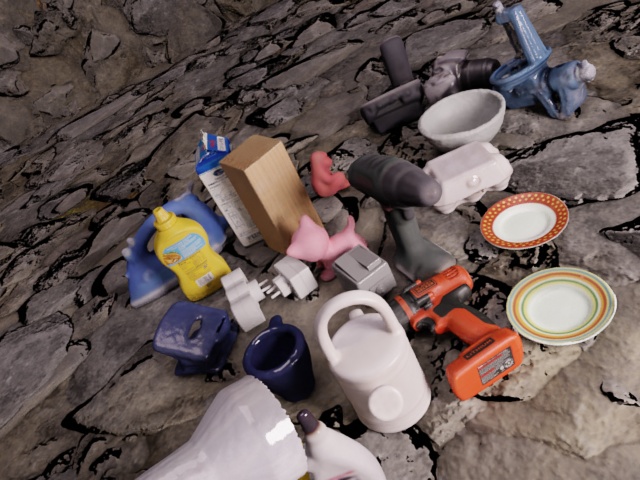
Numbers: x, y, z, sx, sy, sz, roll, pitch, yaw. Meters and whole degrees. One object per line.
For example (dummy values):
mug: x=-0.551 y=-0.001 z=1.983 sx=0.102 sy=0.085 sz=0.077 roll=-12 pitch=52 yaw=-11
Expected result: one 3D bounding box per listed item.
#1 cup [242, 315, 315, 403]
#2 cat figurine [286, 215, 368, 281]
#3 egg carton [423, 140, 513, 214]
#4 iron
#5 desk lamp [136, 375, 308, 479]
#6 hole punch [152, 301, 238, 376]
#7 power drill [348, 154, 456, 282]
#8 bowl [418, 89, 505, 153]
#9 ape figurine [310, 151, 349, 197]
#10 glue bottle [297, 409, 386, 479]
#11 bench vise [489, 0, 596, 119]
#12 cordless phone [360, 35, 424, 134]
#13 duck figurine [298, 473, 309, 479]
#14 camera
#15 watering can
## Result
cup: x=-0.048 y=0.171 z=0.800 sx=0.091 sy=0.095 sz=0.117 roll=-20 pitch=35 yaw=10
cat figurine: x=0.009 y=0.003 z=0.958 sx=0.128 sy=0.118 sz=0.067 roll=-25 pitch=35 yaw=3
egg carton: x=0.248 y=-0.109 z=0.987 sx=0.150 sy=0.070 sz=0.107 roll=-25 pitch=35 yaw=4
iron: x=-0.309 y=0.004 z=1.148 sx=0.259 sy=0.142 sz=0.118 roll=-44 pitch=38 yaw=-23
desk lamp: x=-0.094 y=0.273 z=0.593 sx=0.203 sy=0.214 sz=0.117 roll=-42 pitch=37 yaw=-20
hole punch: x=-0.199 y=0.154 z=0.926 sx=0.100 sy=0.091 sz=0.108 roll=-10 pitch=38 yaw=23
power drill: x=0.128 y=-0.037 z=0.850 sx=0.076 sy=0.209 sz=0.228 roll=-35 pitch=35 yaw=-10
bowl: x=0.277 y=-0.216 z=1.100 sx=0.167 sy=0.075 sz=0.167 roll=-18 pitch=36 yaw=14
ape figurine: x=0.010 y=-0.140 z=1.165 sx=0.076 sy=0.092 sz=0.077 roll=-27 pitch=35 yaw=1
glue bottle: x=0.013 y=0.233 z=0.609 sx=0.078 sy=0.173 sz=0.037 roll=-27 pitch=35 yaw=1
bench vise: x=0.400 y=-0.341 z=1.052 sx=0.206 sy=0.220 sz=0.122 roll=4 pitch=46 yaw=37
cordless phone: x=0.144 y=-0.343 z=1.257 sx=0.147 sy=0.185 sz=0.094 roll=-27 pitch=35 yaw=1
duck figurine: x=-0.059 y=0.263 z=0.696 sx=0.104 sy=0.086 sz=0.078 roll=12 pitch=51 yaw=43
camera: x=0.309 y=-0.351 z=1.232 sx=0.136 sy=0.101 sz=0.143 roll=4 pitch=45 yaw=37
watering can: x=0.063 y=0.139 z=0.679 sx=0.101 sy=0.194 sz=0.172 roll=-37 pitch=36 yaw=-14
